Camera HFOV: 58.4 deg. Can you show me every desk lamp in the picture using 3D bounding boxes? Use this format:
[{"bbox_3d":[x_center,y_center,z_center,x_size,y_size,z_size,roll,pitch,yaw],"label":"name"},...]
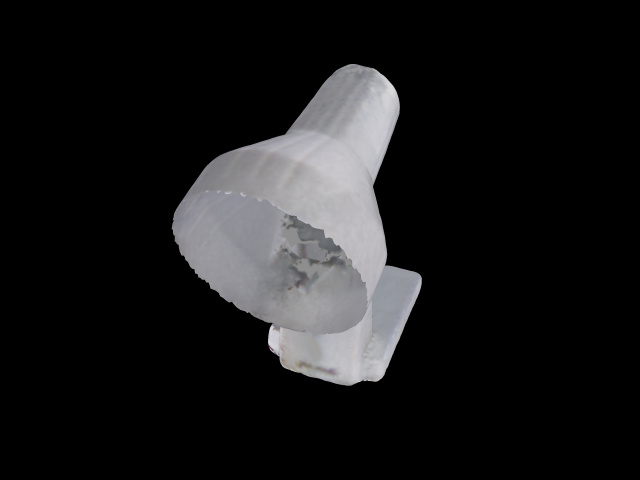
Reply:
[{"bbox_3d":[0.004,0.001,0.400,0.117,0.214,0.203,13,38,18],"label":"desk lamp"}]
